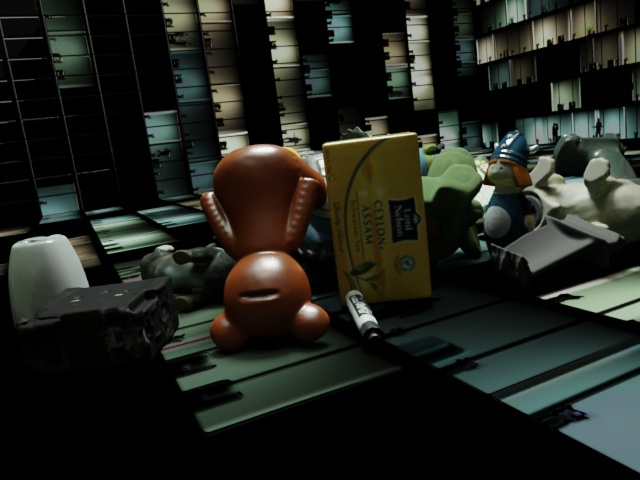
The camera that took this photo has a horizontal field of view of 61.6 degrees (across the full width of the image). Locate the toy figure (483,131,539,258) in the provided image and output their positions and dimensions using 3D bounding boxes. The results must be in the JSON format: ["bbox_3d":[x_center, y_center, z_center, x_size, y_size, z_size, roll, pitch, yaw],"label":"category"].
[{"bbox_3d":[0.229,-0.053,0.650,0.064,0.154,0.058,1,13,24],"label":"toy figure"}]

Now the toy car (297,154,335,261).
[{"bbox_3d":[0.009,-0.052,0.657,0.109,0.102,0.162,-2,39,-11],"label":"toy car"}]

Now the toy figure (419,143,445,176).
[{"bbox_3d":[0.165,-0.125,0.956,0.180,0.082,0.089,-4,-4,6],"label":"toy figure"}]

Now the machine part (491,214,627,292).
[{"bbox_3d":[0.244,0.009,0.558,0.139,0.039,0.084,-19,39,-20],"label":"machine part"}]

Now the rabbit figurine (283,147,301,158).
[{"bbox_3d":[-0.063,-0.054,0.820,0.122,0.173,0.162,3,10,29],"label":"rabbit figurine"}]

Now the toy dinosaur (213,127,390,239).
[{"bbox_3d":[-0.014,-0.112,1.047,0.405,0.192,0.131,-9,8,-16],"label":"toy dinosaur"}]

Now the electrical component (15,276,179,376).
[{"bbox_3d":[-0.204,0.076,0.520,0.115,0.058,0.134,-6,11,-2],"label":"electrical component"}]

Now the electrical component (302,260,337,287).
[{"bbox_3d":[-0.003,0.042,0.665,0.094,0.021,0.063,-5,11,8],"label":"electrical component"}]

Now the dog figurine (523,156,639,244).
[{"bbox_3d":[0.358,-0.035,0.688,0.190,0.121,0.172,3,7,-31],"label":"dog figurine"}]

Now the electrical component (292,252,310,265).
[{"bbox_3d":[-0.002,-0.002,0.759,0.048,0.074,0.119,-2,16,30],"label":"electrical component"}]

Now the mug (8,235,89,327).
[{"bbox_3d":[-0.297,0.047,0.602,0.081,0.107,0.109,-5,12,4],"label":"mug"}]

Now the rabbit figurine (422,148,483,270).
[{"bbox_3d":[0.162,-0.047,0.675,0.121,0.158,0.170,2,32,33],"label":"rabbit figurine"}]

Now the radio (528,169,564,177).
[{"bbox_3d":[0.330,-0.089,1.008,0.230,0.073,0.131,-2,11,29],"label":"radio"}]

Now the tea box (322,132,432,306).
[{"bbox_3d":[0.059,-0.023,0.564,0.098,0.169,0.068,-8,11,5],"label":"tea box"}]

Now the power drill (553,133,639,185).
[{"bbox_3d":[0.422,-0.091,0.810,0.232,0.085,0.207,-1,28,3],"label":"power drill"}]

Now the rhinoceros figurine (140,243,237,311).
[{"bbox_3d":[-0.135,0.035,0.651,0.190,0.073,0.112,-4,12,16],"label":"rhinoceros figurine"}]

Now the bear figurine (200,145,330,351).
[{"bbox_3d":[-0.046,0.011,0.528,0.120,0.196,0.132,-13,-16,8],"label":"bear figurine"}]
